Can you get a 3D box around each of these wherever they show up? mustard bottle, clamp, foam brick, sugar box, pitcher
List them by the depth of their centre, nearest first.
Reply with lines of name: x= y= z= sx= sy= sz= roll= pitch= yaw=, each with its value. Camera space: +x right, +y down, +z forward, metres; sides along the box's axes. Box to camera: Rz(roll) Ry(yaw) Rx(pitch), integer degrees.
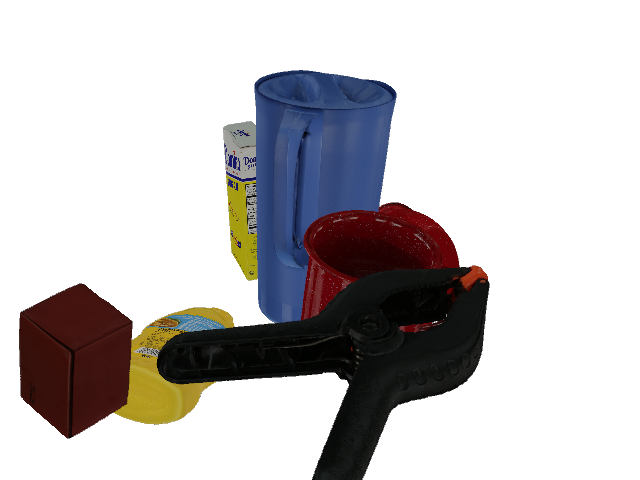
clamp: x=0.024 y=0.060 z=0.497 sx=0.171 sy=0.039 sz=0.120 roll=-20 pitch=47 yaw=-26
foam brick: x=-0.161 y=0.078 z=0.698 sx=0.053 sy=0.078 sz=0.051 roll=33 pitch=41 yaw=27
mustard bottle: x=-0.132 y=0.108 z=1.020 sx=0.096 sy=0.058 sz=0.191 roll=10 pitch=20 yaw=18
pitcher: x=-0.006 y=-0.034 z=1.031 sx=0.149 sy=0.243 sz=0.145 roll=-9 pitch=26 yaw=-27
sugar box: x=-0.088 y=-0.049 z=1.319 sx=0.048 sy=0.176 sz=0.093 roll=-11 pitch=25 yaw=-15

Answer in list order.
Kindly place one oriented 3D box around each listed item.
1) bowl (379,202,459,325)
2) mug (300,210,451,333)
bowl: x=0.114 y=0.032 z=1.241 sx=0.055 sy=0.162 sz=0.161 roll=-10 pitch=-6 yaw=40
mug: x=0.042 y=0.038 z=0.726 sx=0.117 sy=0.081 sz=0.093 roll=5 pitch=32 yaw=-6
